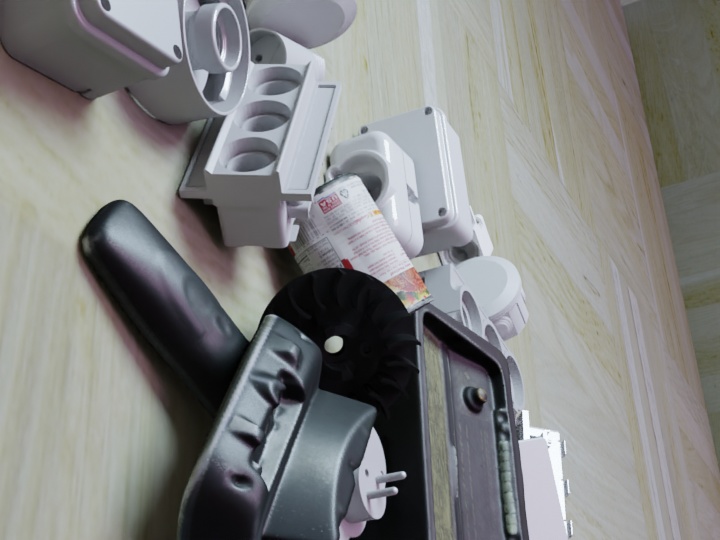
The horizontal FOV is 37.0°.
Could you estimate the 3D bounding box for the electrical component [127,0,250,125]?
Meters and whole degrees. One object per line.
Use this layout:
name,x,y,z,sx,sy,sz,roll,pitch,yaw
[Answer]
electrical component,-0.107,-0.136,0.637,0.099,0.064,0.099,-1,90,-72

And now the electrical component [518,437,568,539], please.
electrical component,0.112,0.188,0.877,0.100,0.048,0.099,-5,76,-25

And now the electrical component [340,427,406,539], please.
electrical component,-0.008,0.134,0.646,0.052,0.074,0.138,70,23,-12

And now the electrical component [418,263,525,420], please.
electrical component,0.087,0.076,0.927,0.150,0.062,0.089,53,31,-42

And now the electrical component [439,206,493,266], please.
electrical component,0.104,-0.024,1.062,0.064,0.042,0.081,-54,126,-67

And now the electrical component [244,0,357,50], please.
electrical component,-0.045,-0.198,0.774,0.080,0.080,0.051,31,42,-59

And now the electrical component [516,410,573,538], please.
electrical component,0.152,0.202,0.979,0.078,0.063,0.121,112,-14,-49

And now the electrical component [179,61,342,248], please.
electrical component,-0.058,-0.073,0.677,0.121,0.079,0.063,-79,168,-48

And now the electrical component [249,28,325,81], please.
electrical component,-0.053,-0.140,0.764,0.081,0.043,0.043,7,69,-66

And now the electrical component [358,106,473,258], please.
electrical component,0.046,-0.073,0.907,0.057,0.078,0.113,39,41,-59

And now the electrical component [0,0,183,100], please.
electrical component,-0.138,-0.155,0.552,0.078,0.057,0.113,26,52,-61

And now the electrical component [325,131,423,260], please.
electrical component,0.010,-0.057,0.844,0.059,0.054,0.095,35,44,-57

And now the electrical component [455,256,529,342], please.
electrical component,0.115,0.030,1.004,0.080,0.080,0.051,-83,154,-43
